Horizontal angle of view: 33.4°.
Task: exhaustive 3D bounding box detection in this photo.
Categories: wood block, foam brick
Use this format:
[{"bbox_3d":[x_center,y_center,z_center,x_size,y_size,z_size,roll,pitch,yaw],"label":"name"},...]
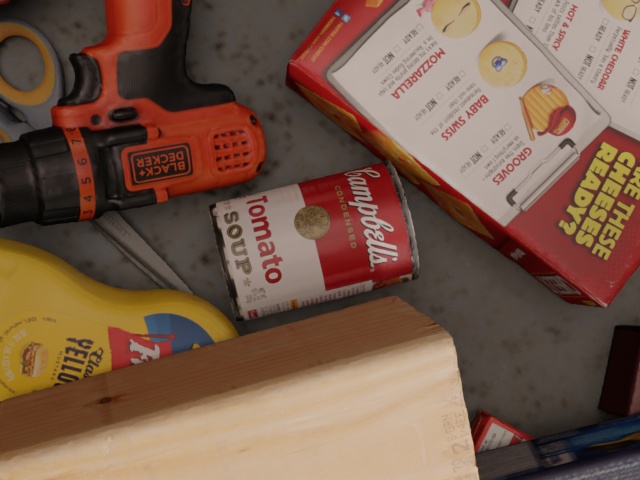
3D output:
[{"bbox_3d":[-0.040,0.101,0.506,0.206,0.091,0.090,-14,102,-10],"label":"wood block"},{"bbox_3d":[0.205,0.080,0.598,0.078,0.053,0.051,12,86,-2],"label":"foam brick"}]

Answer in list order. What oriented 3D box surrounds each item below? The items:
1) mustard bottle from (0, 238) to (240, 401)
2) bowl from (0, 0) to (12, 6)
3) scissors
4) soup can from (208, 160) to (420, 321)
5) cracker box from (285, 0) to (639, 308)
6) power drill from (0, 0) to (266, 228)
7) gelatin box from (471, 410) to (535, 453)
[{"bbox_3d":[-0.098,0.071,0.567,0.191,0.058,0.096,18,95,-14],"label":"mustard bottle"},{"bbox_3d":[-0.208,-0.192,0.587,0.162,0.055,0.162,0,87,-4],"label":"bowl"},{"bbox_3d":[-0.135,-0.051,0.603,0.201,0.016,0.096,29,85,-2],"label":"scissors"},{"bbox_3d":[-0.004,0.001,0.582,0.102,0.068,0.068,-14,88,-4],"label":"soup can"},{"bbox_3d":[0.112,-0.090,0.593,0.213,0.072,0.164,38,86,-2],"label":"cracker box"},{"bbox_3d":[-0.123,-0.103,0.547,0.184,0.057,0.188,-13,107,-25],"label":"power drill"},{"bbox_3d":[0.113,0.148,0.599,0.089,0.030,0.073,28,87,-2],"label":"gelatin box"}]
